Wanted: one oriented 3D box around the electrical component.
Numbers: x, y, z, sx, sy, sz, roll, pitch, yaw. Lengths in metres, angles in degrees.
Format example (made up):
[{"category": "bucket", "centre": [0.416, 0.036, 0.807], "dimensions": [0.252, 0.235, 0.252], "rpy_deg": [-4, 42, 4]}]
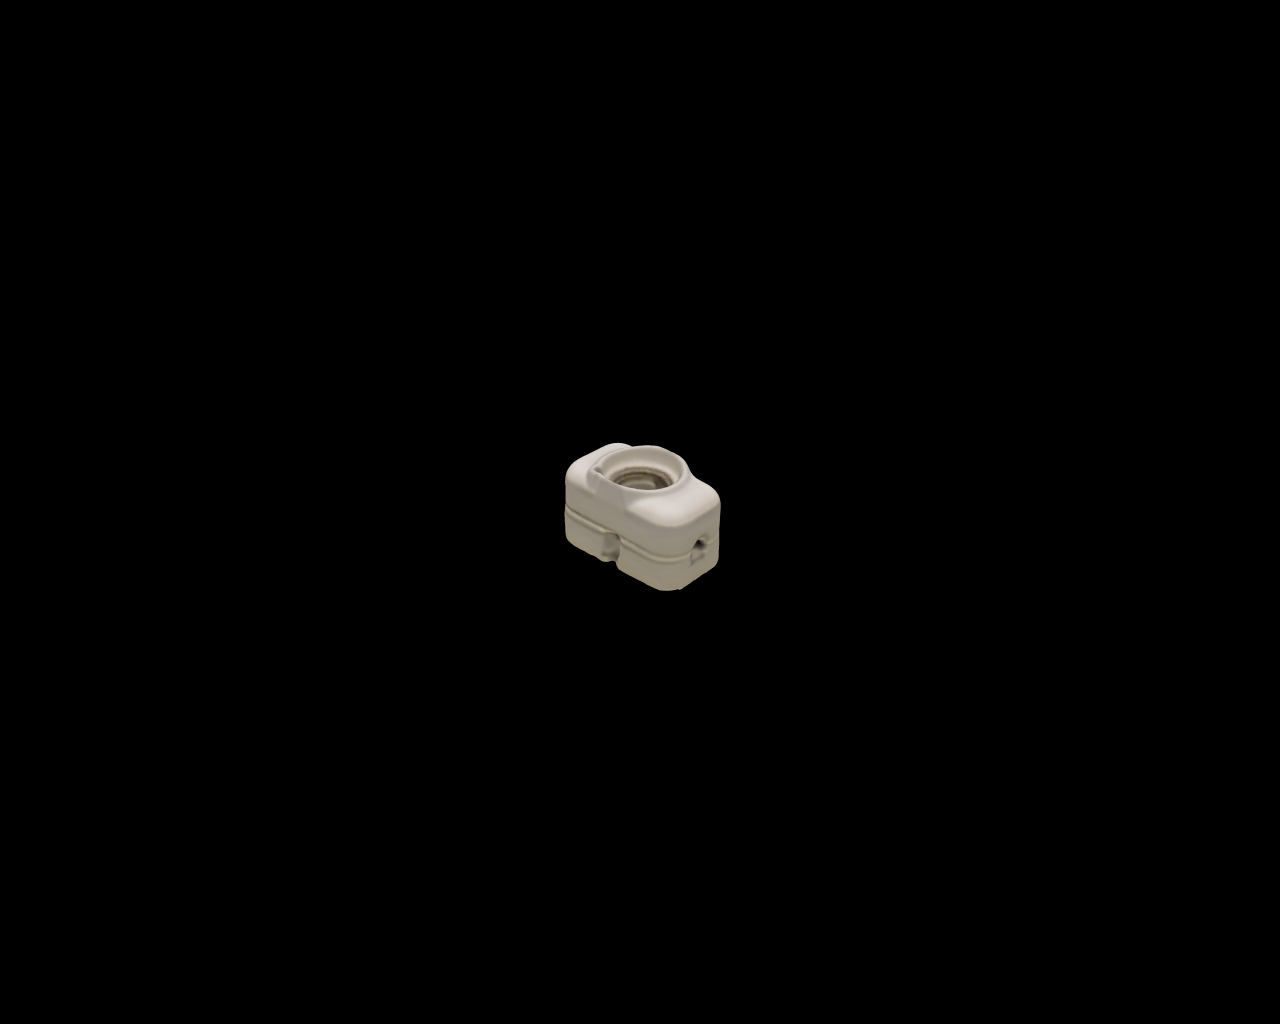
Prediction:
[{"category": "electrical component", "centre": [0.001, -0.003, 0.650], "dimensions": [0.095, 0.059, 0.054], "rpy_deg": [27, 42, 36]}]
